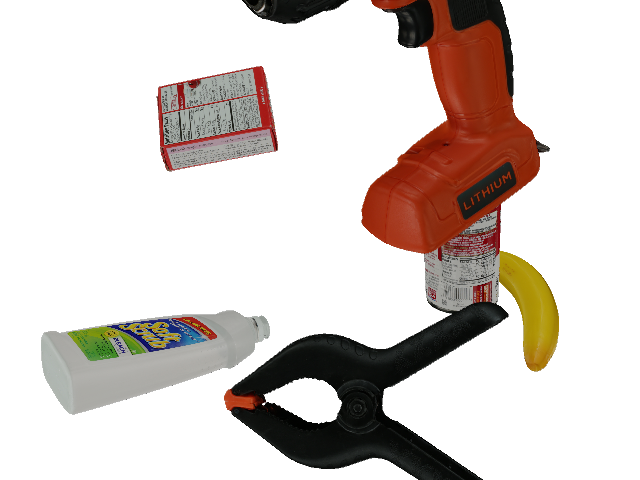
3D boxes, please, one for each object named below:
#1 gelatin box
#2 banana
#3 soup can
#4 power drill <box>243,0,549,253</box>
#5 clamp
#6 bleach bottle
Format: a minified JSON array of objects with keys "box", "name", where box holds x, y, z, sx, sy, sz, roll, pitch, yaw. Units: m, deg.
[{"box":[-0.082,-0.095,0.834,0.089,0.073,0.030,-12,-41,1],"name":"gelatin box"},{"box":[0.212,0.064,1.132,0.069,0.037,0.198,-28,37,0],"name":"banana"},{"box":[0.128,0.008,0.962,0.068,0.102,0.068,-2,23,1],"name":"soup can"},{"box":[0.047,-0.090,0.517,0.184,0.187,0.057,-33,42,-29],"name":"power drill"},{"box":[0.031,0.105,0.623,0.172,0.120,0.039,-9,-8,15],"name":"clamp"},{"box":[-0.177,0.121,1.201,0.250,0.068,0.103,-12,32,-29],"name":"bleach bottle"}]
